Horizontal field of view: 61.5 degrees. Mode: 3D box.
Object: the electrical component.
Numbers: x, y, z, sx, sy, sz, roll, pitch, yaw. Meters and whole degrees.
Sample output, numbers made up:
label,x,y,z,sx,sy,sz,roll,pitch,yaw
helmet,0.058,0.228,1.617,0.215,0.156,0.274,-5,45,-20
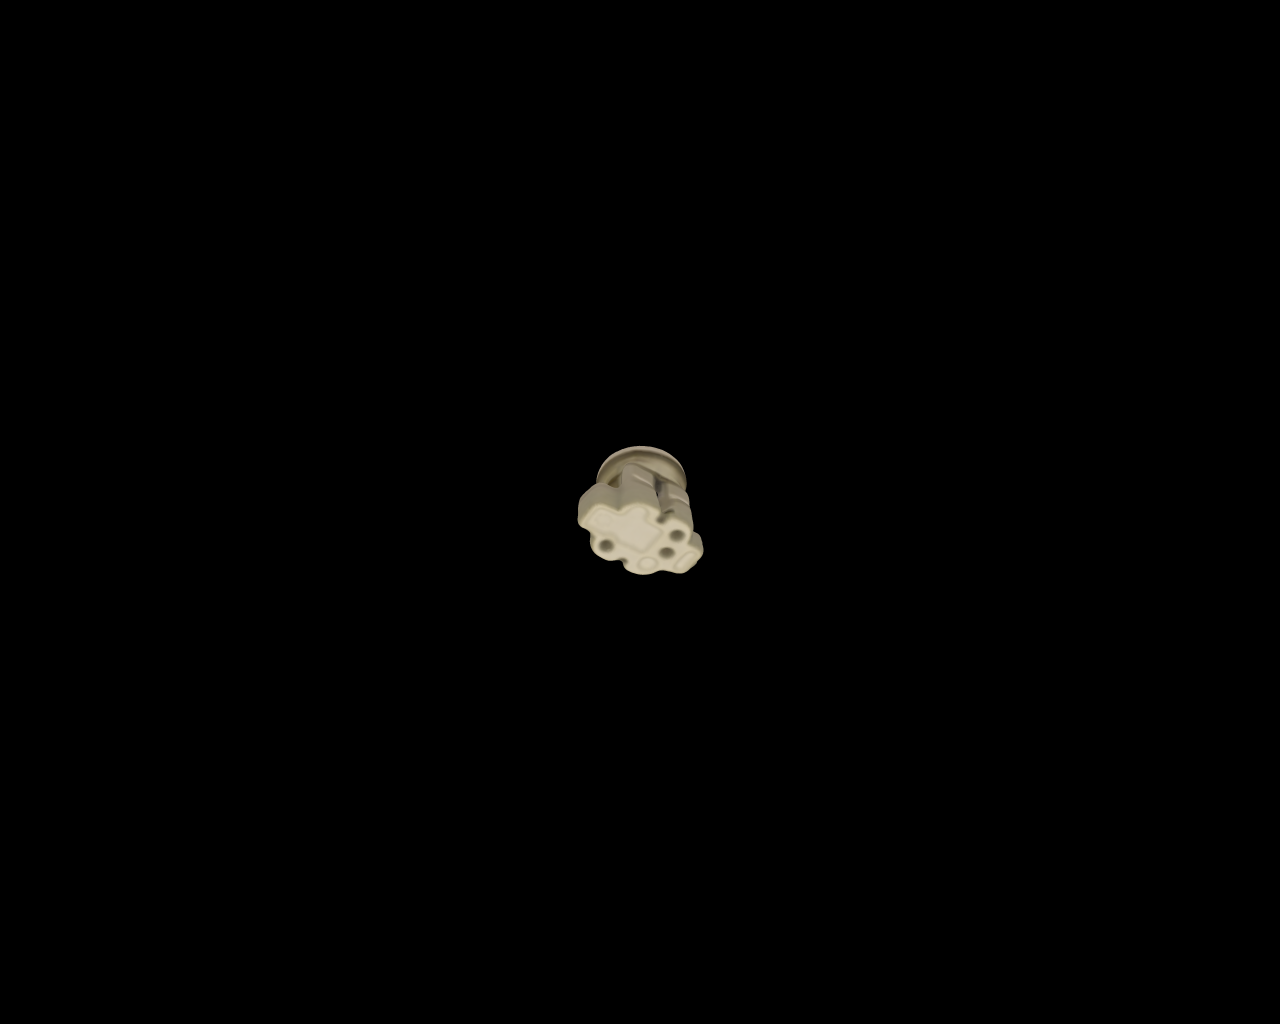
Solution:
label,x,y,z,sx,sy,sz,roll,pitch,yaw
electrical component,0.001,-0.003,0.650,0.078,0.057,0.058,27,-53,-22
